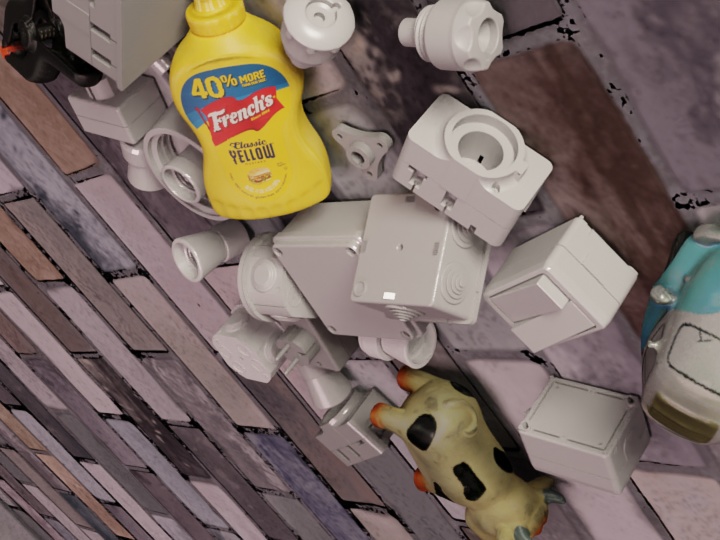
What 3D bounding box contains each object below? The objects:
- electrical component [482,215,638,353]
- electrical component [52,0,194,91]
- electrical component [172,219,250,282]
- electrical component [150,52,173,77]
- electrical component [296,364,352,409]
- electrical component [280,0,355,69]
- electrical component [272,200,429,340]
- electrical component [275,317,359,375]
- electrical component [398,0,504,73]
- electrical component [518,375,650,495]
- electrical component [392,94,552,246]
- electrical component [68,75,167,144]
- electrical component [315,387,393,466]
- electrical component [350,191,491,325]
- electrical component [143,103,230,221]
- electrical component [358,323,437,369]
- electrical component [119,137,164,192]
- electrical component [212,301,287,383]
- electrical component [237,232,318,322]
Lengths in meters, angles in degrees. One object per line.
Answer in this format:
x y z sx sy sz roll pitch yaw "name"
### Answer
0.133 0.015 0.755 0.062 0.061 0.096 44 150 -9 "electrical component"
-0.143 -0.221 0.696 0.060 0.105 0.186 34 150 8 "electrical component"
-0.135 -0.022 0.993 0.044 0.065 0.044 31 136 35 "electrical component"
-0.172 -0.180 0.844 0.062 0.043 0.043 46 149 -14 "electrical component"
-0.042 0.102 1.084 0.044 0.044 0.065 1 128 47 "electrical component"
-0.033 -0.157 0.723 0.048 0.048 0.062 40 157 -1 "electrical component"
0.000 0.000 0.884 0.109 0.056 0.108 1 133 47 "electrical component"
-0.053 0.064 1.009 0.047 0.075 0.083 7 137 42 "electrical component"
0.052 -0.142 0.650 0.062 0.043 0.043 13 141 39 "electrical component"
0.176 0.133 0.866 0.096 0.061 0.061 12 140 39 "electrical component"
0.075 -0.069 0.716 0.089 0.050 0.055 35 150 7 "electrical component"
-0.214 -0.156 0.918 0.066 0.047 0.076 17 144 33 "electrical component"
-0.003 0.160 1.108 0.056 0.050 0.089 43 150 -7 "electrical component"
0.044 -0.010 0.780 0.048 0.099 0.100 21 167 -42 "electrical component"
-0.133 -0.090 0.905 0.108 0.060 0.108 28 148 19 "electrical component"
0.032 0.059 0.940 0.055 0.045 0.045 12 140 40 "electrical component"
-0.190 -0.104 0.964 0.045 0.045 0.055 28 148 18 "electrical component"
-0.107 0.073 1.106 0.080 0.051 0.080 27 148 19 "electrical component"
-0.065 0.007 0.943 0.051 0.080 0.080 4 135 37 "electrical component"
